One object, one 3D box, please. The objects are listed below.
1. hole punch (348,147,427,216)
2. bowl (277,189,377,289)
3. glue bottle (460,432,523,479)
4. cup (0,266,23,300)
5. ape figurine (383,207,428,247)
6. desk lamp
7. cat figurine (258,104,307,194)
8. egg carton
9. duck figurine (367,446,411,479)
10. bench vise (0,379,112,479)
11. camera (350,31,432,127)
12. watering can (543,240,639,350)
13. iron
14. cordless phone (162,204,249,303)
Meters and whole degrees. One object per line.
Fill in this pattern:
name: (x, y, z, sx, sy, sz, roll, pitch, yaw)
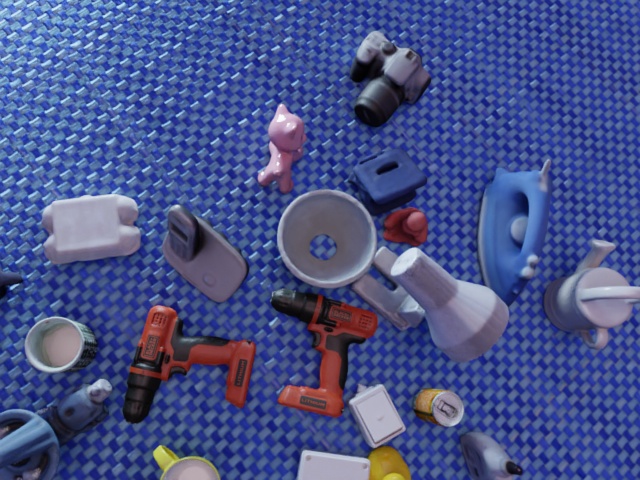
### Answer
hole punch: (0.116, -0.108, 0.997, 0.109, 0.091, 0.101, -25, 82, -12)
bowl: (0.009, 0.003, 0.967, 0.167, 0.074, 0.167, 2, 77, -7)
glue bottle: (0.266, 0.340, 0.875, 0.037, 0.173, 0.078, -13, 79, -9)
cup: (-0.507, 0.065, 0.878, 0.118, 0.095, 0.092, -2, 78, -7)
ape figurine: (0.155, -0.026, 0.983, 0.076, 0.092, 0.078, -41, 85, -13)
desk lamp: (0.165, 0.092, 0.896, 0.203, 0.213, 0.118, 38, 76, 2)
cat figurine: (-0.061, -0.157, 0.972, 0.067, 0.117, 0.128, 14, 76, -4)
egg carton: (-0.368, -0.018, 0.927, 0.150, 0.069, 0.107, -9, 79, -9)
duck figurine: (0.111, 0.379, 0.892, 0.077, 0.086, 0.104, -7, 79, -8)
bench vise: (-0.396, 0.262, 0.784, 0.121, 0.219, 0.207, 33, 76, 1)
camera: (0.111, -0.285, 1.030, 0.143, 0.100, 0.137, 37, 76, 2)
watering can: (0.458, 0.088, 0.944, 0.101, 0.194, 0.173, -16, 80, -10)
iron: (0.348, -0.008, 0.978, 0.118, 0.141, 0.258, 11, 77, -4)
cordless phone: (-0.179, 0.018, 0.883, 0.147, 0.185, 0.094, 38, 76, 2)
